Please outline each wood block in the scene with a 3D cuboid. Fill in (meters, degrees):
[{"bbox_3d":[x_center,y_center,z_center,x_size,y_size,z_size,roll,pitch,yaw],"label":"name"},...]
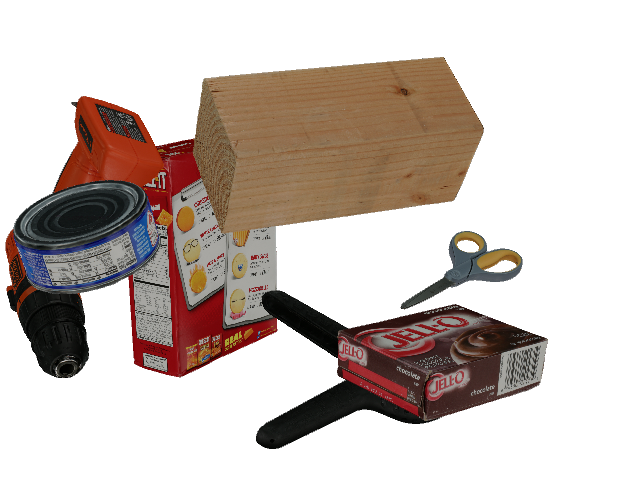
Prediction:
[{"bbox_3d":[0.012,-0.079,0.857,0.205,0.091,0.090,-8,-36,-20],"label":"wood block"}]

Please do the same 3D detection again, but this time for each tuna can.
[{"bbox_3d":[-0.144,-0.004,0.658,0.086,0.034,0.086,-9,29,5],"label":"tuna can"}]

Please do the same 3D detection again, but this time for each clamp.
[{"bbox_3d":[0.042,0.120,0.913,0.210,0.036,0.164,9,45,0],"label":"clamp"}]

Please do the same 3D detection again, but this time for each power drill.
[{"bbox_3d":[-0.194,-0.007,0.857,0.057,0.188,0.184,17,25,-36],"label":"power drill"}]

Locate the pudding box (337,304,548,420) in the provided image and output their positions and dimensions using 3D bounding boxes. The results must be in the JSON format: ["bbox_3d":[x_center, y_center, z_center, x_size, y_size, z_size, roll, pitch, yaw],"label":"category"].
[{"bbox_3d":[0.081,0.079,0.716,0.113,0.039,0.090,-7,18,-37],"label":"pudding box"}]

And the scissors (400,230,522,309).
[{"bbox_3d":[0.145,0.030,1.221,0.201,0.016,0.096,-11,41,-33],"label":"scissors"}]

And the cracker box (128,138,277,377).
[{"bbox_3d":[-0.116,0.008,1.062,0.072,0.214,0.163,8,16,33],"label":"cracker box"}]
